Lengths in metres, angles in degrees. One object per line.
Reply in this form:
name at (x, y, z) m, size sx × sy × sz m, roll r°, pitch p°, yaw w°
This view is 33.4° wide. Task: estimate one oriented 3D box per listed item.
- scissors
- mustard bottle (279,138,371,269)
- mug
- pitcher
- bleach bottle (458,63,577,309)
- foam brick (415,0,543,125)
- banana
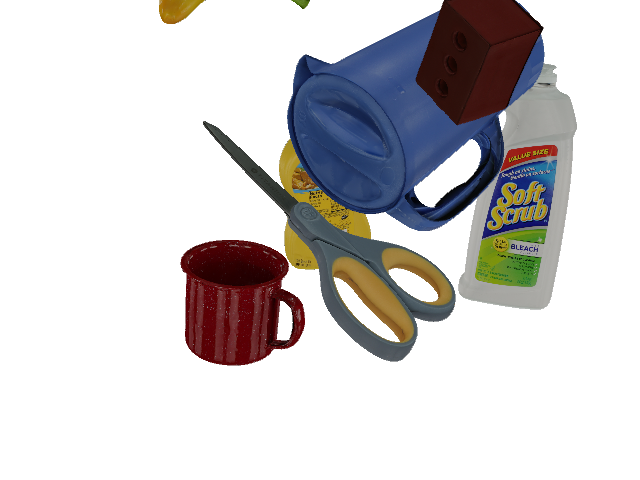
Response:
scissors at (0.010, -0.009, 0.656) m, size 0.096 × 0.202 × 0.016 m, roll -7°, pitch -40°, yaw -36°
mustard bottle at (0.004, -0.067, 1.167) m, size 0.096 × 0.192 × 0.058 m, roll -10°, pitch 26°, yaw -12°
mug at (-0.066, 0.058, 0.926) m, size 0.117 × 0.081 × 0.093 m, roll 16°, pitch 27°, yaw 22°
pitcher at (0.102, -0.126, 0.966) m, size 0.145 × 0.149 × 0.242 m, roll 22°, pitch 44°, yaw 38°
bleach bottle at (0.207, -0.058, 1.109) m, size 0.103 × 0.251 × 0.068 m, roll 9°, pitch 20°, yaw 15°
foam brick at (0.109, -0.130, 0.747) m, size 0.051 × 0.053 × 0.078 m, roll -24°, pitch -30°, yaw -29°
banana at (-0.089, -0.244, 1.009) m, size 0.197 × 0.070 × 0.037 m, roll -22°, pitch -28°, yaw -46°
